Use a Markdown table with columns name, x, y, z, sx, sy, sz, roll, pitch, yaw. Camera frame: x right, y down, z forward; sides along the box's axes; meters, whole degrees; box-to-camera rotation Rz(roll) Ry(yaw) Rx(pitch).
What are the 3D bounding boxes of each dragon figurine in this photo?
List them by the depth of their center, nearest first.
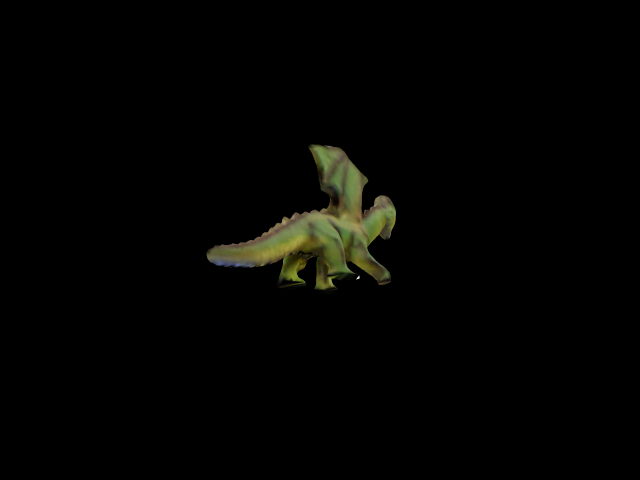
| name | x | y | z | sx | sy | sz | roll | pitch | yaw |
| --- | --- | --- | --- | --- | --- | --- | --- | --- | --- |
| dragon figurine | 0.003 | -0.043 | 0.850 | 0.121 | 0.246 | 0.408 | -17 | -24 | 42 |
